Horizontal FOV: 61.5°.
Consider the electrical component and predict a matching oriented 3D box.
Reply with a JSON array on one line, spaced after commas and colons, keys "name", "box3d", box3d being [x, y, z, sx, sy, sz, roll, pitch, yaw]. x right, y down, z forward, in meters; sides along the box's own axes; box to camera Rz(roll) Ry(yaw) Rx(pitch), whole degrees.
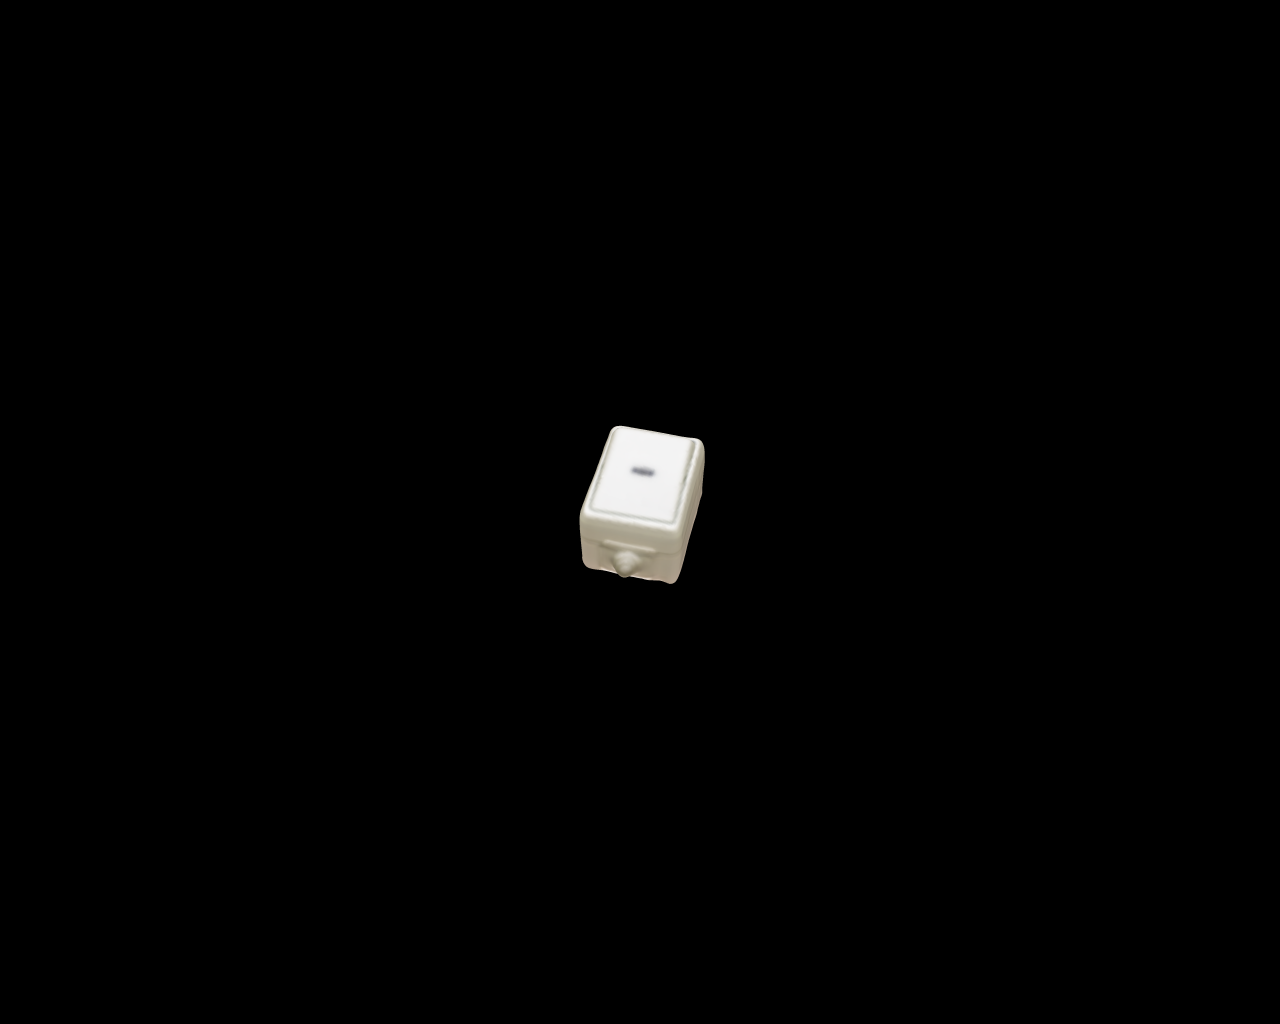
[{"name": "electrical component", "box3d": [0.001, -0.003, 0.650, 0.062, 0.096, 0.061, 11, -39, 9]}]
